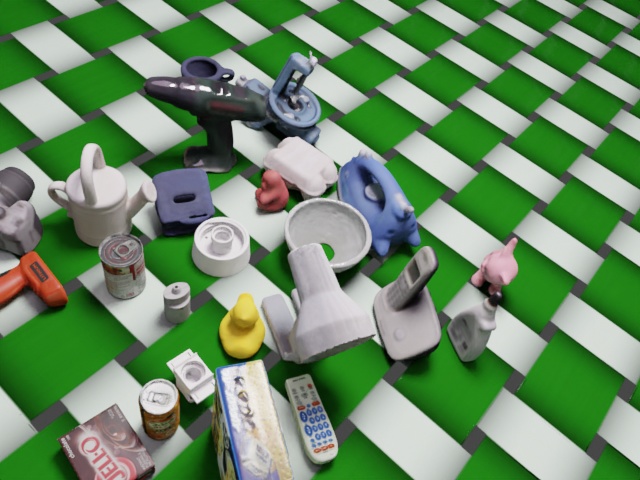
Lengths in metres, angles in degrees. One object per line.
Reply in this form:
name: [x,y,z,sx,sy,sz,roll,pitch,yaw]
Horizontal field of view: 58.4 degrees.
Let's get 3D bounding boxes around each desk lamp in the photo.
desk lamp: [-0.012,0.118,0.908,0.118,0.213,0.203,-14,57,-22]

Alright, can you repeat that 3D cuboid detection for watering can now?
watering can: [-0.377,-0.085,0.993,0.173,0.194,0.100,-13,57,-22]

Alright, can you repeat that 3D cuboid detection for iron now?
iron: [0.110,-0.099,1.150,0.119,0.141,0.257,-16,58,-23]

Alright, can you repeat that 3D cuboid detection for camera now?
camera: [-0.549,-0.065,0.998,0.143,0.101,0.137,19,51,2]

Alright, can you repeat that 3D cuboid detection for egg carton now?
egg carton: [-0.040,-0.150,1.201,0.150,0.069,0.107,34,53,13]

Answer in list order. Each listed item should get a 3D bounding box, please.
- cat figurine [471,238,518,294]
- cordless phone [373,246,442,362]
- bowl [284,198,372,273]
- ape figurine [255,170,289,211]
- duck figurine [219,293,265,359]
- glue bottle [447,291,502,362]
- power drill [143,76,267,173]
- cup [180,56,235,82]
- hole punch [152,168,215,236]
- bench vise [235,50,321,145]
cat figurine: [0.351,0.047,1.107,0.067,0.118,0.128,32,53,12]
cordless phone: [0.163,0.109,0.973,0.094,0.185,0.147,-5,54,-16]
bowl: [0.010,0.004,1.090,0.167,0.075,0.167,6,52,-8]
ape figurine: [-0.097,-0.104,1.138,0.076,0.092,0.078,26,52,8]
duck figurine: [-0.126,0.137,0.948,0.077,0.086,0.104,6,52,-8]
glue bottle: [0.272,0.139,0.982,0.037,0.173,0.078,-7,55,-18]
power drill: [-0.224,-0.230,1.131,0.230,0.208,0.075,-4,54,-16]
cup: [-0.253,-0.351,1.290,0.118,0.095,0.091,-3,54,-15]
hole punch: [-0.254,-0.072,1.078,0.109,0.091,0.101,-12,56,-21]
bench vise: [-0.086,-0.311,1.218,0.207,0.220,0.121,12,51,-3]
